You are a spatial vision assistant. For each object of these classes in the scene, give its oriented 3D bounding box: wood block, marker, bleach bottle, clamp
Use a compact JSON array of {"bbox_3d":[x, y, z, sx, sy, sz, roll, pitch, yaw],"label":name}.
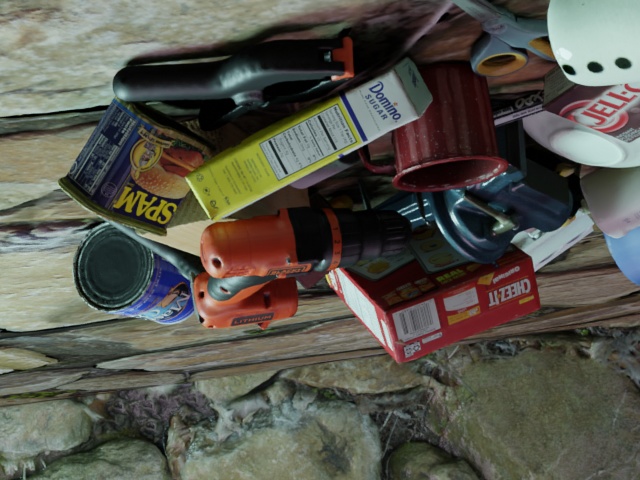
[{"bbox_3d":[-0.085,-0.037,0.974,0.091,0.090,0.206,-12,167,17],"label":"wood block"},{"bbox_3d":[0.181,-0.115,0.896,0.121,0.020,0.020,-18,167,5],"label":"marker"},{"bbox_3d":[0.396,-0.080,1.074,0.251,0.068,0.102,-24,164,23],"label":"bleach bottle"},{"bbox_3d":[-0.131,0.019,1.080,0.210,0.036,0.164,36,-175,28],"label":"clamp"},{"bbox_3d":[-0.050,-0.112,0.776,0.172,0.039,0.120,-4,176,20],"label":"clamp"}]

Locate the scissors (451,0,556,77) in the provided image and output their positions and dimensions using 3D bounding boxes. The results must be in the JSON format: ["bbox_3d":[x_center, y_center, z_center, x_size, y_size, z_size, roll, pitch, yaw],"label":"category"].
[{"bbox_3d":[0.114,-0.147,0.758,0.201,0.016,0.096,4,163,-42],"label":"scissors"}]

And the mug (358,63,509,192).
[{"bbox_3d":[0.087,-0.088,0.857,0.117,0.081,0.093,-10,168,14],"label":"mug"}]

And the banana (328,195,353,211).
[{"bbox_3d":[-0.025,-0.013,1.242,0.198,0.037,0.069,-17,165,37],"label":"banana"}]

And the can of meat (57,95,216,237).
[{"bbox_3d":[-0.139,-0.058,0.827,0.057,0.084,0.102,37,-172,30],"label":"can of meat"}]

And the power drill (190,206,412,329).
[{"bbox_3d":[-0.030,0.022,0.944,0.184,0.057,0.188,-4,161,-21],"label":"power drill"}]

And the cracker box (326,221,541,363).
[{"bbox_3d":[0.110,0.036,1.140,0.164,0.072,0.214,-20,-156,-11],"label":"cracker box"}]

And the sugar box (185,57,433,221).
[{"bbox_3d":[-0.006,-0.077,0.795,0.176,0.048,0.093,-28,-172,17],"label":"sugar box"}]

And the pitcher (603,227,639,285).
[{"bbox_3d":[0.438,-0.047,1.181,0.243,0.145,0.148,-23,175,42],"label":"pitcher"}]

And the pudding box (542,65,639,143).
[{"bbox_3d":[0.241,-0.123,0.824,0.090,0.039,0.114,16,153,-22],"label":"pudding box"}]

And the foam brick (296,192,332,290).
[{"bbox_3d":[-0.007,0.001,1.090,0.078,0.053,0.051,-40,136,1],"label":"foam brick"}]

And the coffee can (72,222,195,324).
[{"bbox_3d":[-0.203,0.040,1.226,0.103,0.103,0.140,-11,167,18],"label":"coffee can"}]

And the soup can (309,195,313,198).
[{"bbox_3d":[-0.046,-0.016,1.139,0.102,0.068,0.069,0,166,-33],"label":"soup can"}]
